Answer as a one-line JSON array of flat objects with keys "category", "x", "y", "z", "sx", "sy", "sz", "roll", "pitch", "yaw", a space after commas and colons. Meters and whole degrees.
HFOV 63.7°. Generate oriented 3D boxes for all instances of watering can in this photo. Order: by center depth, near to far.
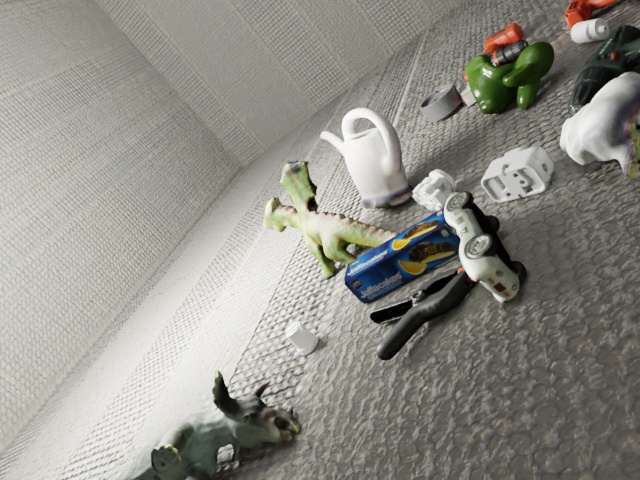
[{"category": "watering can", "x": 0.100, "y": -0.177, "z": 1.148, "sx": 0.104, "sy": 0.223, "sz": 0.348, "roll": -24, "pitch": 10, "yaw": -15}]

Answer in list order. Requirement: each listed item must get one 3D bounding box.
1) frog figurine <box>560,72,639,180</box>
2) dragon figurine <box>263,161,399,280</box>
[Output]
[{"category": "frog figurine", "x": 0.382, "y": -0.160, "z": 0.684, "sx": 0.136, "sy": 0.122, "sz": 0.162, "roll": -58, "pitch": 27, "yaw": 10}, {"category": "dragon figurine", "x": 0.003, "y": -0.051, "z": 1.017, "sx": 0.124, "sy": 0.241, "sz": 0.407, "roll": -45, "pitch": 15, "yaw": -30}]
